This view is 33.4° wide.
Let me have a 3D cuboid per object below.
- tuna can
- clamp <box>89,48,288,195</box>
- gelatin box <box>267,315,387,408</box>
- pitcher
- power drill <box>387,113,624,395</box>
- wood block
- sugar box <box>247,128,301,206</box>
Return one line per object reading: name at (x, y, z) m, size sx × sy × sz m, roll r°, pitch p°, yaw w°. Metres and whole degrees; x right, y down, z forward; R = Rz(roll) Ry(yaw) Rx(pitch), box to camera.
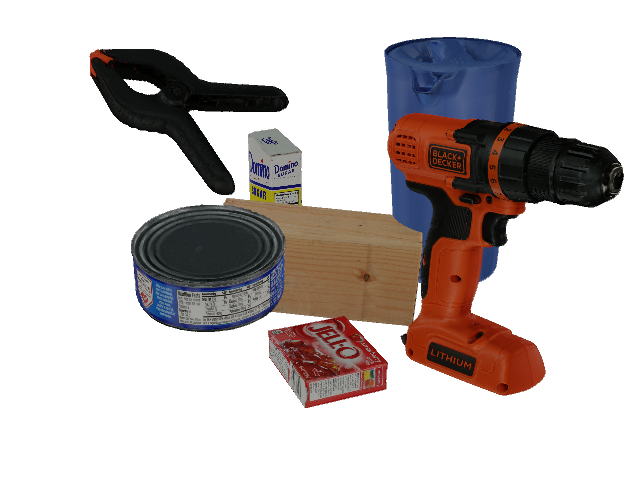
tuna can at (-0.062, 0.015, 0.600) m, size 0.086 × 0.034 × 0.086 m, roll 1°, pitch 31°, yaw -1°
clamp at (-0.114, -0.122, 0.917) m, size 0.171 × 0.120 × 0.039 m, roll 35°, pitch -38°, yaw 6°
gelatin box at (0.005, 0.098, 0.888) m, size 0.073 × 0.030 × 0.089 m, roll -9°, pitch 27°, yaw -20°
pitcher at (0.136, -0.084, 1.097) m, size 0.149 × 0.243 × 0.145 m, roll -9°, pitch 25°, yaw -18°
power drill at (0.123, 0.008, 0.749) m, size 0.057 × 0.188 × 0.185 m, roll -13°, pitch 21°, yaw -40°
wood block at (-0.004, 0.021, 1.092) m, size 0.206 × 0.091 × 0.090 m, roll 6°, pitch 21°, yaw 3°
sugar box at (-0.055, -0.038, 1.296) m, size 0.048 × 0.176 × 0.093 m, roll -11°, pitch 26°, yaw -18°
